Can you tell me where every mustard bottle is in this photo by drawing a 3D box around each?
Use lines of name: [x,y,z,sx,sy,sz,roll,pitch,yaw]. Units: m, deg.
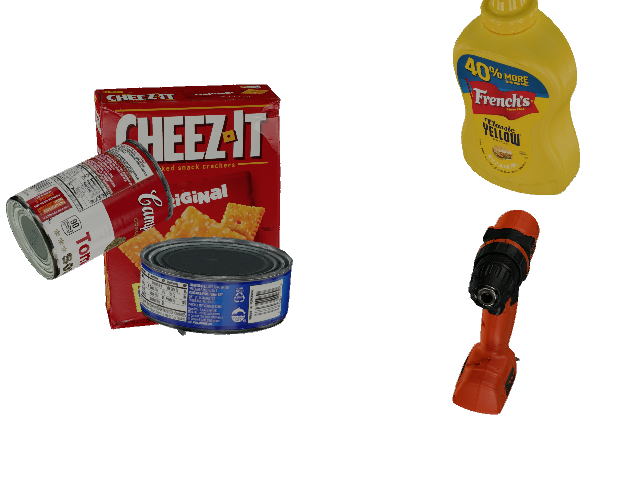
mustard bottle: [0.150,-0.122,0.823,0.096,0.058,0.191,25,-31,31]

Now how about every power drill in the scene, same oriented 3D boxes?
power drill: [0.177,0.079,1.083,0.057,0.188,0.184,15,27,17]

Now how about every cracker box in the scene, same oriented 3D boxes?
cracker box: [-0.121,-0.032,0.992,0.164,0.214,0.072,-4,20,-15]

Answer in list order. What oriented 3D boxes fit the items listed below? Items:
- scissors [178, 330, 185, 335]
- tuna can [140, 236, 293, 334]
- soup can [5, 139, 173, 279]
scissors: [-0.197,0.004,1.186,0.016,0.201,0.096,-27,20,35]
tuna can: [-0.059,0.024,0.604,0.086,0.034,0.086,4,14,-1]
soup can: [-0.169,-0.023,0.783,0.102,0.068,0.069,-31,16,-29]
